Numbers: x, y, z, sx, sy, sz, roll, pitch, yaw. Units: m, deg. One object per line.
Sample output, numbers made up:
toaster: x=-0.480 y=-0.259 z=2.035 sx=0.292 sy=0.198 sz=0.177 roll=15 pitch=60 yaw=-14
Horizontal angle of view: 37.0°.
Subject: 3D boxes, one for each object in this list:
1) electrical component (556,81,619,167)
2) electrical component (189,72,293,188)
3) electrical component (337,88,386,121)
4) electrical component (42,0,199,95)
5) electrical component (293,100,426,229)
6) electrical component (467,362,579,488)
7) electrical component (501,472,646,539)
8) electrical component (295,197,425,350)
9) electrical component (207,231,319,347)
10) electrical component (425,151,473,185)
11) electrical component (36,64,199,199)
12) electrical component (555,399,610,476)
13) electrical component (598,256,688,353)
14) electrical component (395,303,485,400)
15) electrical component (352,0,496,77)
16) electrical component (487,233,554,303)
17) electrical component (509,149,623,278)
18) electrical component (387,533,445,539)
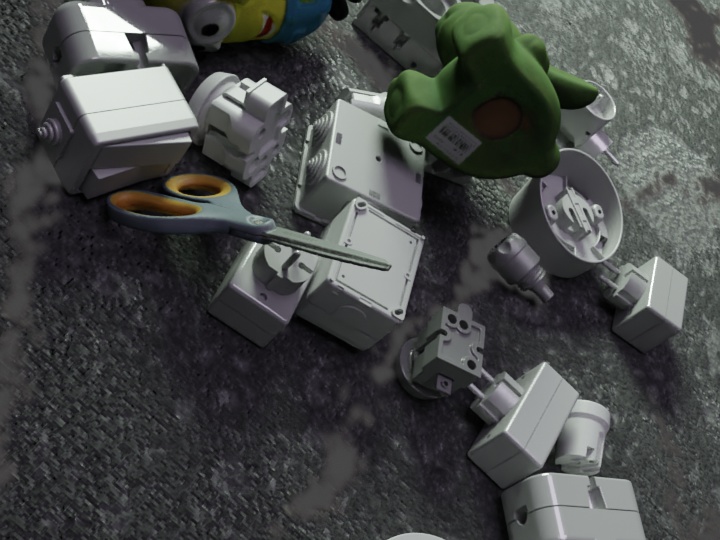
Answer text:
electrical component: x=0.204 y=-0.120 z=0.985 sx=0.079 sy=0.077 sz=0.043 roll=49 pitch=46 yaw=1
electrical component: x=-0.089 y=-0.106 z=0.773 sx=0.057 sy=0.078 sz=0.058 roll=32 pitch=45 yaw=12
electrical component: x=0.007 y=-0.127 z=0.876 sx=0.046 sy=0.040 sz=0.040 roll=8 pitch=57 yaw=-25
electrical component: x=-0.169 y=-0.154 z=0.756 sx=0.095 sy=0.054 sz=0.059 roll=-6 pitch=65 yaw=-38
electrical component: x=0.002 y=-0.073 z=0.829 sx=0.100 sy=0.048 sz=0.099 roll=24 pitch=50 yaw=-22
electrical component: x=0.107 y=0.100 z=0.788 sx=0.076 sy=0.047 sz=0.083 roll=44 pitch=46 yaw=-3
electrical component: x=0.152 y=0.182 z=0.761 sx=0.095 sy=0.054 sz=0.059 roll=11 pitch=56 yaw=-30
electrical component: x=0.000 y=0.000 z=0.768 sx=0.062 sy=0.061 sz=0.096 roll=30 pitch=50 yaw=-16
electrical component: x=-0.056 y=0.001 z=0.718 sx=0.047 sy=0.077 sz=0.065 roll=35 pitch=47 yaw=-11
electrical component: x=0.073 y=-0.123 z=0.914 sx=0.066 sy=0.047 sz=0.076 roll=17 pitch=53 yaw=-24
electrical component: x=-0.164 y=-0.089 z=0.710 sx=0.096 sy=0.061 sz=0.061 roll=-17 pitch=71 yaw=-41
electrical component: x=0.169 y=0.128 z=0.820 sx=0.040 sy=0.040 sz=0.046 roll=28 pitch=54 yaw=-18
electrical component: x=0.239 y=0.020 z=0.936 sx=0.077 sy=0.047 sz=0.065 roll=34 pitch=47 yaw=-12
electrical component: x=0.057 y=0.063 z=0.771 sx=0.048 sy=0.055 sz=0.066 roll=26 pitch=49 yaw=-19
electrical component: x=0.071 y=-0.252 z=0.988 sx=0.089 sy=0.062 sz=0.150 roll=40 pitch=46 yaw=-7
electrical component: x=0.135 y=0.001 z=0.884 sx=0.061 sy=0.035 sz=0.035 roll=48 pitch=45 yaw=-3
electrical component: x=0.179 y=-0.046 z=0.926 sx=0.099 sy=0.064 sz=0.099 roll=18 pitch=52 yaw=-25
electrical component: x=0.027 y=0.219 z=0.642 sx=0.108 sy=0.060 sz=0.108 roll=18 pitch=52 yaw=-25
